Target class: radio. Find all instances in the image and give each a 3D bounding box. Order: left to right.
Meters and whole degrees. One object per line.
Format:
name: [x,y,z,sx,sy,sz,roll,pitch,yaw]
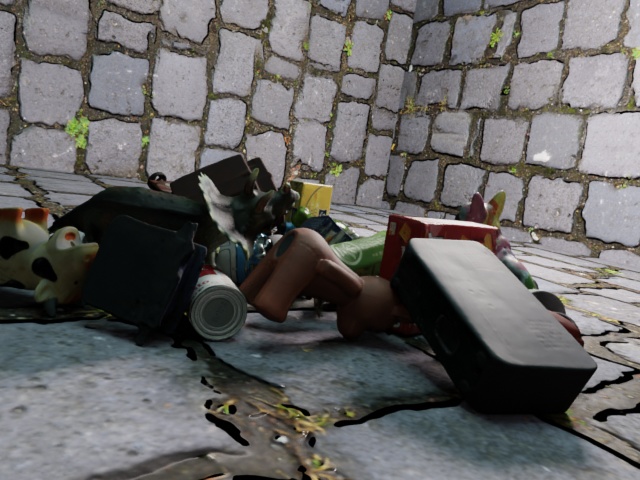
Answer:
radio: [0.183,0.088,0.614,0.131,0.073,0.230,4,31,-24]

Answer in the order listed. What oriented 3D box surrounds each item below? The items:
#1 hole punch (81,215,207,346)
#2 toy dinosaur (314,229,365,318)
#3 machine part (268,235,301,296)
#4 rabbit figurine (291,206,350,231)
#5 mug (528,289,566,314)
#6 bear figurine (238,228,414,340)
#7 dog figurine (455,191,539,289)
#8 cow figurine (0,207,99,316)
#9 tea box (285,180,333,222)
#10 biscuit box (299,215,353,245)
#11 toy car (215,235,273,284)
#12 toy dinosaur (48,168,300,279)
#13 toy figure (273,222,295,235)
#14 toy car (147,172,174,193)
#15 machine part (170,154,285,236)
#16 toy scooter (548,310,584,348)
hole punch: [-0.188,0.044,0.618,0.116,0.142,0.092,19,-11,23]
toy dinosaur: [0.117,0.055,0.959,0.199,0.105,0.471,21,25,40]
machine part: [-0.058,0.040,0.942,0.079,0.079,0.243,6,9,-19]
rabbit figurine: [0.016,0.008,1.140,0.159,0.121,0.170,29,-14,-19]
mug: [0.312,0.116,0.853,0.110,0.080,0.107,4,-3,-7]
bear figurine: [0.015,0.077,0.681,0.195,0.132,0.120,41,-9,-23]
dog figurine: [0.334,0.018,1.023,0.108,0.219,0.192,-8,15,-29]
cow figurine: [-0.355,0.025,0.637,0.195,0.127,0.085,-4,5,10]
tea box: [-0.034,-0.062,1.373,0.098,0.169,0.068,2,9,-36]
biscuit box: [-0.002,-0.003,0.951,0.059,0.063,0.203,44,-4,-9]
toy car: [-0.135,0.029,0.888,0.103,0.109,0.162,-7,20,-14]
toy dinosaur: [-0.235,-0.022,0.748,0.405,0.192,0.131,4,51,0]
toy figure: [-0.018,0.001,1.269,0.180,0.082,0.089,14,24,-20]
toy car: [-0.255,-0.079,1.060,0.089,0.053,0.202,39,1,29]
machine part: [-0.173,-0.054,0.971,0.201,0.087,0.200,-23,-24,-7]
toy scooter: [0.245,0.122,0.720,0.184,0.075,0.135,12,7,43]
